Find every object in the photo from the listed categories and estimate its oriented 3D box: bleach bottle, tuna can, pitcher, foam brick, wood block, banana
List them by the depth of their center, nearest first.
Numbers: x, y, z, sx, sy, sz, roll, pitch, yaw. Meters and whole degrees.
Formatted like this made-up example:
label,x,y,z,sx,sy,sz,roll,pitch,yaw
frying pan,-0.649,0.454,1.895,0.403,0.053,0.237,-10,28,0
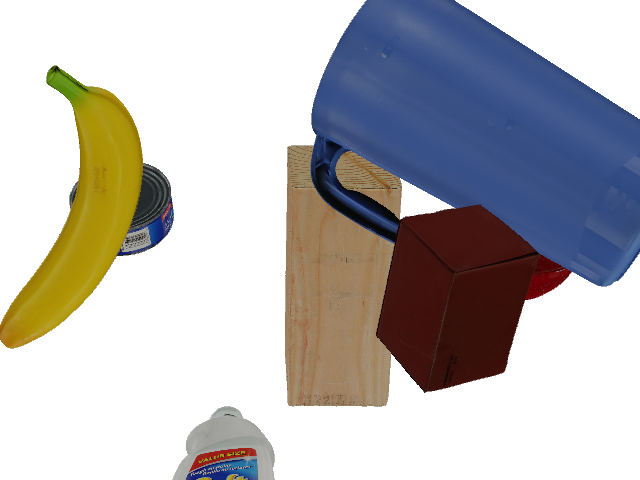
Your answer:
label,x,y,z,sx,sy,sz,roll,pitch,yaw
foam brick,0.067,0.029,0.542,0.052,0.078,0.051,-10,38,-27
banana,-0.149,-0.015,0.655,0.069,0.198,0.037,7,29,-21
pitcher,0.118,-0.064,0.741,0.243,0.149,0.144,33,52,12
bleach bottle,-0.086,0.214,0.848,0.102,0.068,0.251,-2,25,-2
wood block,0.016,0.031,0.910,0.090,0.206,0.091,0,26,-3
tuna can,-0.168,-0.027,0.911,0.086,0.086,0.034,0,-44,1

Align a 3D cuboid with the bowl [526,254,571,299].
label,x,y,z,sx,sy,sz,roll,pitch,yaw
bowl,0.209,0.020,1.169,0.162,0.055,0.162,0,29,0
